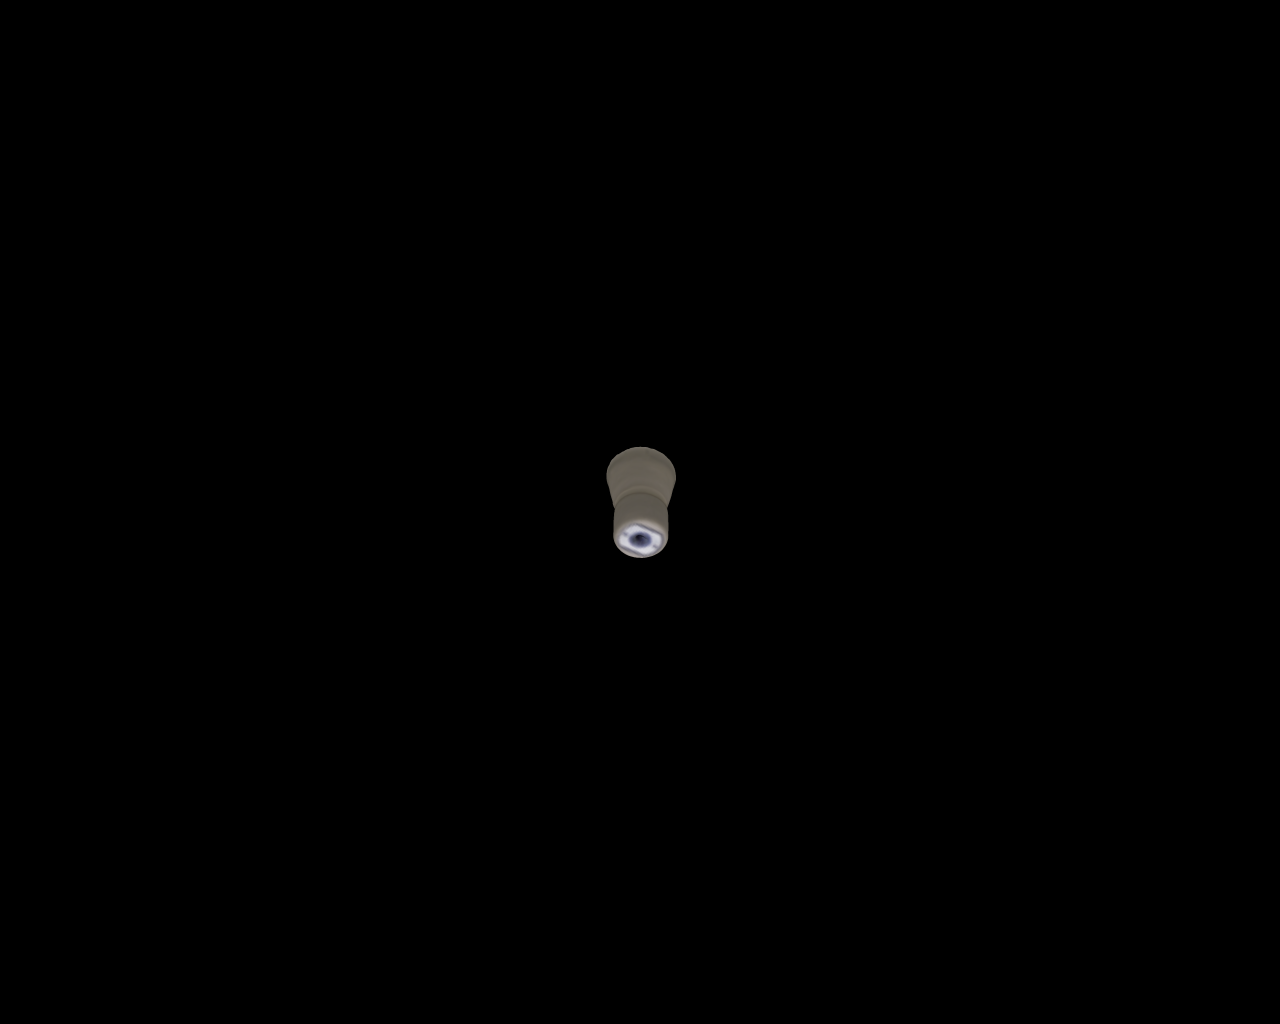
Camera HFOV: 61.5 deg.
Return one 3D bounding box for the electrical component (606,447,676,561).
[{"bbox_3d":[0.001,-0.003,0.650,0.044,0.044,0.065,0,41,0],"label":"electrical component"}]
